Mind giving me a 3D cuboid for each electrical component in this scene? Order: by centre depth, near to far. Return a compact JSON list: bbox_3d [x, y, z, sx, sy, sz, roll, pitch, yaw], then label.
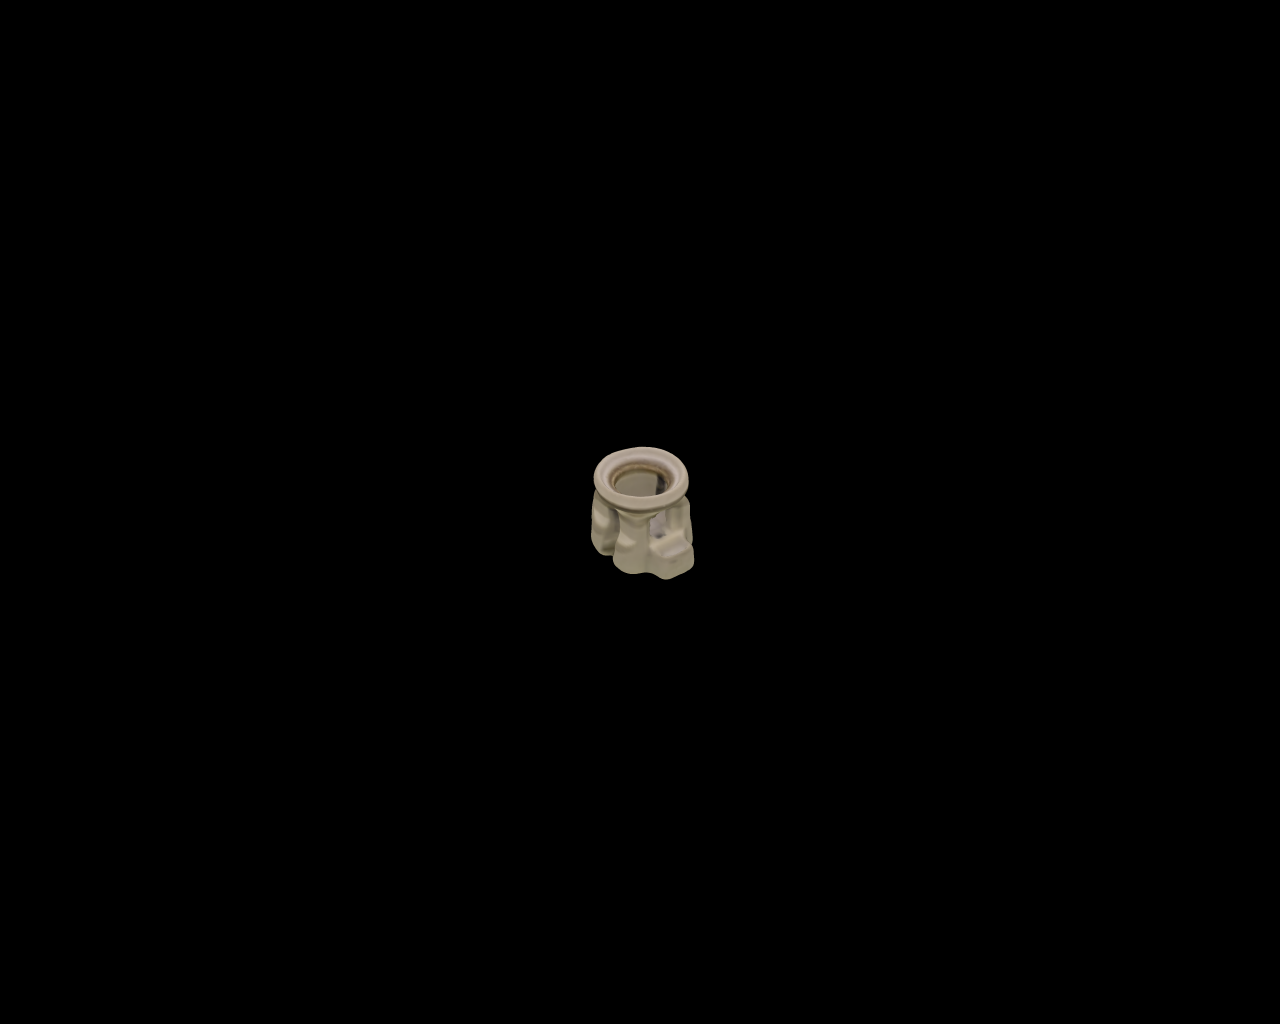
[{"bbox_3d":[0.001,-0.003,0.650,0.058,0.056,0.078,-25,45,-28],"label":"electrical component"}]
